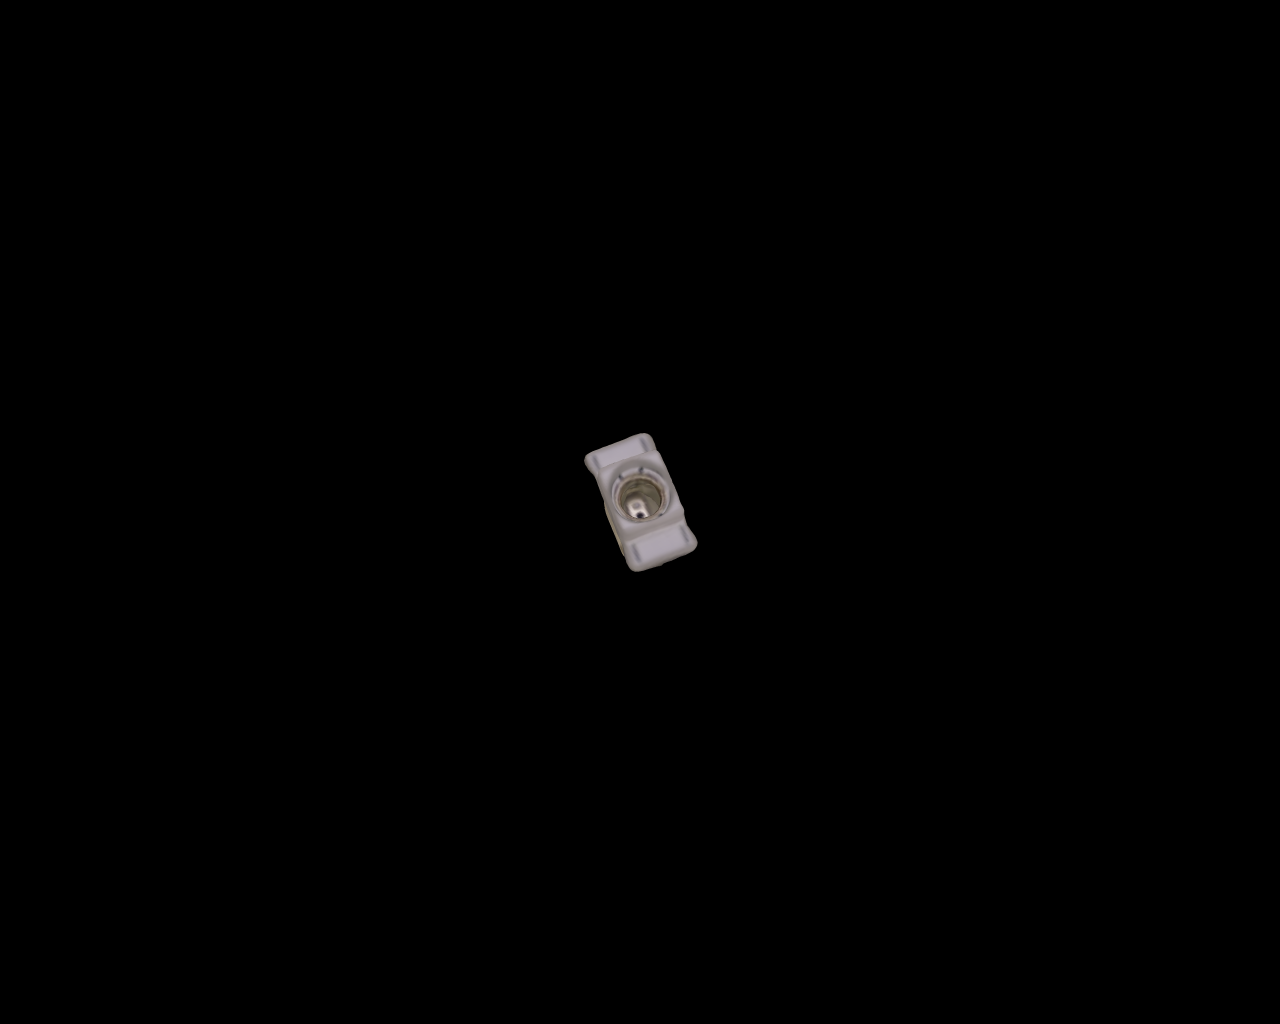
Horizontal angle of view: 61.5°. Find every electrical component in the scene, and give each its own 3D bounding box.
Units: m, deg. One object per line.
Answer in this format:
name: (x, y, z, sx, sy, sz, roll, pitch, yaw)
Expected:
electrical component: (0.001, -0.003, 0.650, 0.042, 0.081, 0.063, -19, -19, -7)
